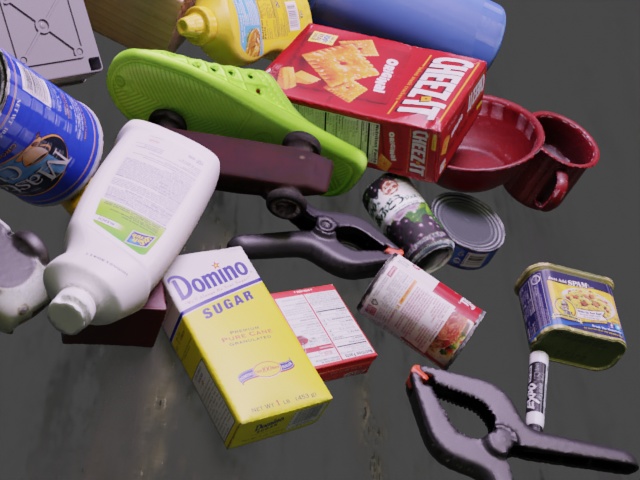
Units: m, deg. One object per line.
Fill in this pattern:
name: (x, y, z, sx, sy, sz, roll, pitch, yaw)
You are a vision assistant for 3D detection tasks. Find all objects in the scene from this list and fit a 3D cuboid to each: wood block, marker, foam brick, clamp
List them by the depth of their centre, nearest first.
foam brick: (-0.172, 0.052, 0.881, 0.078, 0.053, 0.051, 6, 45, -24)
clamp: (0.165, 0.180, 0.933, 0.164, 0.036, 0.210, -30, 63, -30)
marker: (0.203, 0.153, 1.005, 0.020, 0.020, 0.121, 23, 42, -5)
clamp: (-0.007, 0.001, 1.034, 0.171, 0.039, 0.120, 23, 47, 5)
wood block: (-0.236, -0.289, 1.167, 0.206, 0.090, 0.090, 26, 41, -1)

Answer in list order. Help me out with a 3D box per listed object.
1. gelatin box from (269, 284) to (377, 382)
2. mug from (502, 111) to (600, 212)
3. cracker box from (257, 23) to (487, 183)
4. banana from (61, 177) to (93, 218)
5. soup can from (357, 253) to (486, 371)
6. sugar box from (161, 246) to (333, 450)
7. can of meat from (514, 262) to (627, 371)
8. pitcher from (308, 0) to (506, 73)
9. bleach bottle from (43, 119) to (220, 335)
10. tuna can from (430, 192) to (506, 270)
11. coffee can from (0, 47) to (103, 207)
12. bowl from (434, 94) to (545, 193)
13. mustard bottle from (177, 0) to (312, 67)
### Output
gelatin box: (-0.002, 0.085, 0.956, 0.073, 0.030, 0.089, -8, 52, -35)
mug: (0.261, -0.080, 1.224, 0.093, 0.082, 0.117, 15, 43, -15)
cracker box: (0.052, -0.153, 1.143, 0.214, 0.072, 0.164, 15, 40, 18)
banana: (-0.216, -0.053, 0.981, 0.198, 0.037, 0.069, 46, 31, 19)
soup can: (0.094, 0.067, 0.997, 0.102, 0.069, 0.068, 34, 42, 8)
sugar box: (-0.073, 0.086, 0.906, 0.093, 0.048, 0.176, -10, 55, -35)
can of meat: (0.254, 0.079, 1.079, 0.102, 0.058, 0.084, 13, 45, -16)
pitcher: (0.098, -0.271, 1.311, 0.242, 0.149, 0.145, 20, 27, -13)
bleach bottle: (-0.162, -0.009, 0.863, 0.102, 0.068, 0.250, 22, 32, 1)
tuna can: (0.150, -0.009, 1.130, 0.086, 0.034, 0.086, 15, 43, -14)
coffee can: (-0.263, -0.097, 0.898, 0.103, 0.103, 0.140, 52, 6, 25)
bowl: (0.163, -0.100, 1.177, 0.162, 0.055, 0.162, 0, 37, 0)
mustard bottle: (-0.086, -0.240, 1.180, 0.191, 0.058, 0.096, -20, 103, -52)
